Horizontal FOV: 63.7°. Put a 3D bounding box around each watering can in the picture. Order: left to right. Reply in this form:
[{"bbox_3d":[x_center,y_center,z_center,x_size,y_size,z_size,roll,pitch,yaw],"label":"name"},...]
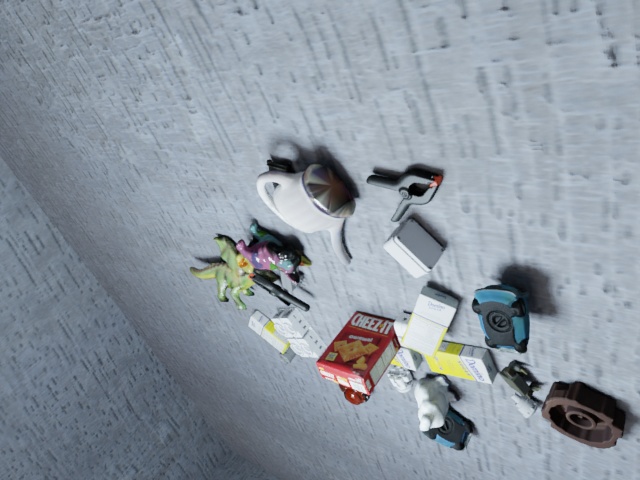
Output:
[{"bbox_3d":[0.004,-0.063,1.255,0.344,0.106,0.222,39,146,-20],"label":"watering can"}]

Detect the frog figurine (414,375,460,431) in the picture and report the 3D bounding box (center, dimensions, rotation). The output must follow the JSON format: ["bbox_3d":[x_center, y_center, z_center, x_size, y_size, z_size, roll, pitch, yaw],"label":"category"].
[{"bbox_3d":[0.313,0.475,1.468,0.123,0.162,0.134,14,137,37],"label":"frog figurine"}]

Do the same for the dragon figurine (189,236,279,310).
[{"bbox_3d":[-0.316,0.090,1.773,0.413,0.124,0.238,21,123,26],"label":"dragon figurine"}]
